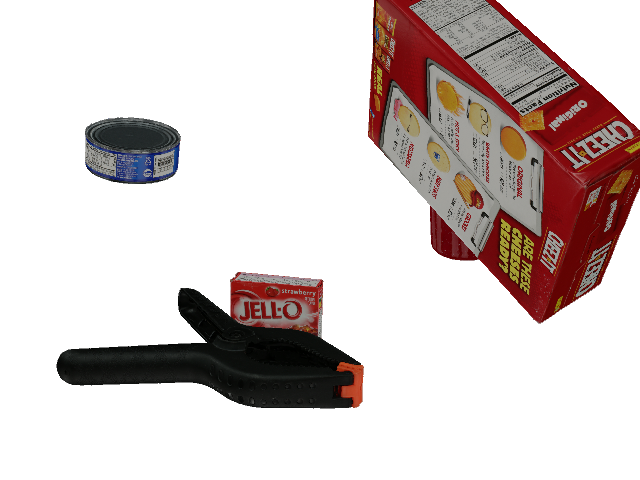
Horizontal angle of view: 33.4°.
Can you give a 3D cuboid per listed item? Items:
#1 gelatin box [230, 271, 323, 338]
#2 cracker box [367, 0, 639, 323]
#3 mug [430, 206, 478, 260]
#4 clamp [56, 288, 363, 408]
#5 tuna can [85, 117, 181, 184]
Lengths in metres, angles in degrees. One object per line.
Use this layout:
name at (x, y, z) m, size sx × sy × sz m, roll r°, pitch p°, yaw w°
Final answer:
gelatin box at (-0.043, 0.072, 1.032) m, size 0.089 × 0.073 × 0.030 m, roll 5°, pitch 16°, yaw 10°
cracker box at (0.122, -0.072, 0.753) m, size 0.072 × 0.214 × 0.164 m, roll -30°, pitch -29°, yaw -19°
mug at (0.176, -0.033, 1.246) m, size 0.093 × 0.081 × 0.117 m, roll 18°, pitch 33°, yaw 37°
clamp at (-0.062, 0.081, 0.786) m, size 0.210 × 0.036 × 0.164 m, roll 8°, pitch 20°, yaw 19°
tuna can at (-0.171, -0.082, 0.972) m, size 0.086 × 0.034 × 0.086 m, roll 6°, pitch 25°, yaw -3°
